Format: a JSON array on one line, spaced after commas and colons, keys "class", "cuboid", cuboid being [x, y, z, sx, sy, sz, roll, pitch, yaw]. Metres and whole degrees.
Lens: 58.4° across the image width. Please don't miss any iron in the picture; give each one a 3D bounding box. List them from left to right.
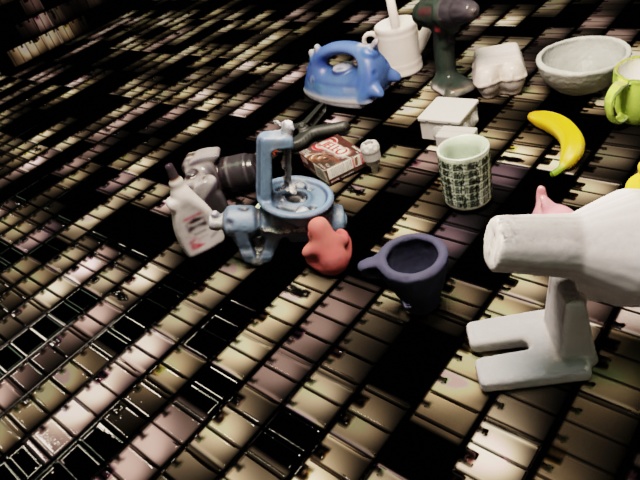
[{"class": "iron", "cuboid": [0.047, -0.392, 1.307, 0.257, 0.142, 0.119, 14, 47, 34]}]

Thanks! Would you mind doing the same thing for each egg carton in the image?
[{"class": "egg carton", "cuboid": [0.372, -0.357, 1.197, 0.107, 0.069, 0.150, -6, 39, 15]}]

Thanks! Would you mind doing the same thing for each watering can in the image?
[{"class": "watering can", "cuboid": [0.185, -0.490, 1.334, 0.173, 0.194, 0.100, -21, 37, -5]}]

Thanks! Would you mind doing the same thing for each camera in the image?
[{"class": "camera", "cuboid": [-0.189, -0.122, 1.092, 0.136, 0.101, 0.143, -12, 38, 7]}]

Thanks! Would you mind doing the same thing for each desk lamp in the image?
[{"class": "desk lamp", "cuboid": [0.257, 0.052, 0.606, 0.203, 0.214, 0.118, -11, 38, 8]}]

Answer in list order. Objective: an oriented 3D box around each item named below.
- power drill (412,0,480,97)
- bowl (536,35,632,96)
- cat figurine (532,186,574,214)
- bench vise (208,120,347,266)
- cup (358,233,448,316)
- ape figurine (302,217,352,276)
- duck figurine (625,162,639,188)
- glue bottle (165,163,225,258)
[{"class": "power drill", "cuboid": [0.268, -0.411, 1.189, 0.075, 0.209, 0.229, -23, 38, -8]}, {"class": "bowl", "cuboid": [0.503, -0.326, 1.101, 0.167, 0.075, 0.167, -11, 38, 9]}, {"class": "cat figurine", "cuboid": [0.305, -0.020, 0.758, 0.067, 0.118, 0.128, -7, 38, 13]}, {"class": "bench vise", "cuboid": [-0.075, -0.065, 0.878, 0.207, 0.220, 0.121, -26, 38, -11]}, {"class": "cup", "cuboid": [0.114, 0.055, 0.757, 0.117, 0.095, 0.091, -8, 38, 12]}, {"class": "ape figurine", "cuboid": [0.008, 0.003, 0.866, 0.078, 0.092, 0.076, -16, 37, 1]}, {"class": "duck figurine", "cuboid": [0.477, -0.094, 0.810, 0.077, 0.086, 0.105, 11, 45, 32]}, {"class": "glue bottle", "cuboid": [-0.222, -0.054, 0.961, 0.078, 0.173, 0.037, -31, 39, -18]}]
